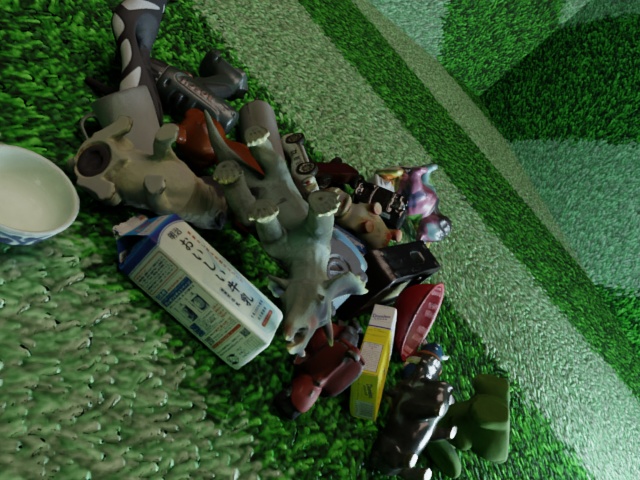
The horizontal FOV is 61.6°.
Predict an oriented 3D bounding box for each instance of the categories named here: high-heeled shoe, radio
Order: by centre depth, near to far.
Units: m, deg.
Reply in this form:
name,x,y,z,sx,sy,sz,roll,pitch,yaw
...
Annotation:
name,x,y,z,sx,sy,sz,roll,pitch,yaw
high-heeled shoe,-0.266,-0.298,0.863,0.145,0.086,0.248,27,76,2
radio,0.125,0.070,1.001,0.229,0.131,0.073,-9,61,-56

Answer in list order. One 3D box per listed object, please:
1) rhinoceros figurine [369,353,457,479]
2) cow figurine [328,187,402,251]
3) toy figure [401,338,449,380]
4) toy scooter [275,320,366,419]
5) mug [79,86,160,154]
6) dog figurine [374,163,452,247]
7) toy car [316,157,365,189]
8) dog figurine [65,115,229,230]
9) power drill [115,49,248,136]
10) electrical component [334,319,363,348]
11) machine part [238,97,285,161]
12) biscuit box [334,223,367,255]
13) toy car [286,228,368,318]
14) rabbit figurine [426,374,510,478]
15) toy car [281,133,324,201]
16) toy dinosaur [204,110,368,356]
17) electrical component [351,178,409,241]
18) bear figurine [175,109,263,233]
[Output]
name,x,y,z,sx,sy,sz,roll,pitch,yaw
rhinoceros figurine,0.140,0.260,0.796,0.073,0.112,0.190,51,59,-33
cow figurine,0.064,-0.038,1.070,0.194,0.127,0.085,43,59,-41
toy figure,0.187,0.230,0.974,0.064,0.058,0.154,61,28,0
toy scooter,0.016,0.164,0.750,0.075,0.135,0.184,46,29,-4
mug,-0.279,-0.155,0.774,0.109,0.081,0.107,-30,106,-27
dog figurine,0.232,-0.078,1.350,0.108,0.192,0.219,-18,105,-61
toy car,0.019,-0.145,1.182,0.089,0.053,0.202,44,28,21
dog figurine,-0.233,-0.070,0.756,0.190,0.173,0.121,64,41,-66
power drill,-0.233,-0.297,0.996,0.232,0.086,0.207,37,27,-4
electrical component,0.044,0.163,0.898,0.063,0.021,0.094,35,33,-22
machine part,-0.114,-0.188,1.034,0.079,0.079,0.243,22,39,-38
biscuit box,-0.002,-0.003,0.987,0.202,0.059,0.063,31,35,-29
toy car,-0.004,0.066,0.861,0.109,0.103,0.162,46,54,-10
rabbit figurine,0.217,0.293,0.873,0.121,0.170,0.158,-56,145,-57
toy car,-0.035,-0.136,1.023,0.202,0.056,0.073,-109,179,-50
toy dinosaur,-0.059,-0.026,0.754,0.191,0.131,0.405,81,-17,-45
electrical component,0.122,-0.058,1.141,0.115,0.134,0.058,27,66,12
bear figurine,-0.161,-0.120,0.887,0.196,0.131,0.120,25,33,-6
